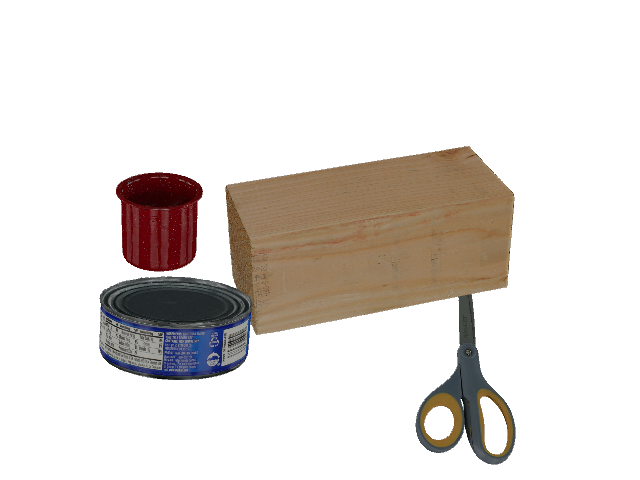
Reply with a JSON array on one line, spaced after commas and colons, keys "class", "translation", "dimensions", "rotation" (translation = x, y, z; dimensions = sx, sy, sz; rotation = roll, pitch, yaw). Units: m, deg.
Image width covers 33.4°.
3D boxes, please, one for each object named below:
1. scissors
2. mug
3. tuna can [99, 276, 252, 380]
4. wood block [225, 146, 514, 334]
[{"class": "scissors", "translation": [0.119, 0.115, 0.980], "dimensions": [0.096, 0.202, 0.016], "rotation": [-9, -35, -9]}, {"class": "mug", "translation": [-0.182, -0.024, 1.175], "dimensions": [0.093, 0.081, 0.117], "rotation": [-12, 32, -28]}, {"class": "tuna can", "translation": [-0.082, 0.049, 0.605], "dimensions": [0.086, 0.034, 0.086], "rotation": [5, 14, -1]}, {"class": "wood block", "translation": [0.037, -0.002, 0.842], "dimensions": [0.206, 0.090, 0.091], "rotation": [-10, 32, -13]}]
